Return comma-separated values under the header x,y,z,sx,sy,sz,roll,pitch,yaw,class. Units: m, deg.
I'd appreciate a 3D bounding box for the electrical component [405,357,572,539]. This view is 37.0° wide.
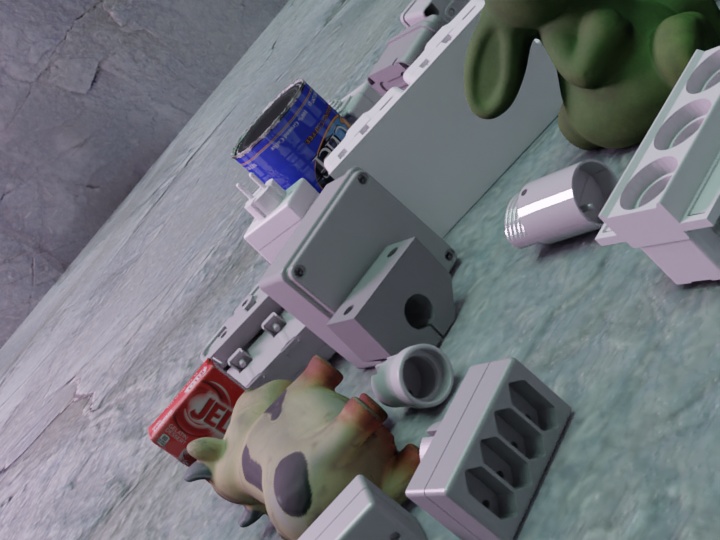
x,y,z,sx,sy,sz,roll,pitch,yaw,class
0.057,0.096,0.568,0.076,0.047,0.083,-21,33,57,electrical component

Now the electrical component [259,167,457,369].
x,y,z,sx,sy,sz,roll,pitch,yaw,class
0.000,0.000,0.799,0.108,0.109,0.056,-57,17,-25,electrical component

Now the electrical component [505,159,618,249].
x,y,z,sx,sy,sz,roll,pitch,yaw,class
0.125,-0.040,0.696,0.081,0.043,0.043,-20,33,56,electrical component

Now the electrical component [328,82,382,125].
x,y,z,sx,sy,sz,roll,pitch,yaw,class
0.006,-0.147,1.105,0.062,0.096,0.061,-27,28,49,electrical component

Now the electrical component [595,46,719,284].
x,y,z,sx,sy,sz,roll,pitch,yaw,class
0.185,-0.057,0.559,0.121,0.063,0.079,-56,19,-21,electrical component

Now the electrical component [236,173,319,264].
x,y,z,sx,sy,sz,roll,pitch,yaw,class
-0.080,-0.057,0.988,0.066,0.077,0.047,-34,20,35,electrical component

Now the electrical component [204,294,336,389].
x,y,z,sx,sy,sz,roll,pitch,yaw,class
-0.054,0.055,0.871,0.121,0.079,0.063,-46,37,6,electrical component

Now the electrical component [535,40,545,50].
x,y,z,sx,sy,sz,roll,pitch,yaw,class
0.159,-0.214,0.921,0.047,0.077,0.065,-42,19,19,electrical component

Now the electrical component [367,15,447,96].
x,y,z,sx,sy,sz,roll,pitch,yaw,class
0.074,-0.165,0.958,0.057,0.113,0.078,-58,20,-18,electrical component

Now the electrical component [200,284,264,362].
x,y,z,sx,sy,sz,roll,pitch,yaw,class
-0.087,0.062,0.953,0.095,0.059,0.054,-50,18,-6,electrical component

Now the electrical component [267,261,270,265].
x,y,z,sx,sy,sz,roll,pitch,yaw,class
-0.044,-0.012,1.019,0.055,0.050,0.089,-55,19,-22,electrical component

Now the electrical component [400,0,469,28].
x,y,z,sx,sy,sz,roll,pitch,yaw,class
0.115,-0.247,1.042,0.108,0.109,0.056,-52,21,-10,electrical component

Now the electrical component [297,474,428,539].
x,y,z,sx,sy,sz,roll,pitch,yaw,class
-0.005,0.165,0.568,0.083,0.047,0.075,-47,18,3,electrical component

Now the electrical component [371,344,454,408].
x,y,z,sx,sy,sz,roll,pitch,yaw,class
0.032,0.070,0.693,0.040,0.040,0.046,-57,14,-24,electrical component

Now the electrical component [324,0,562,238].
x,y,z,sx,sy,sz,roll,pitch,yaw,class
0.071,-0.117,0.879,0.186,0.105,0.060,-47,18,5,electrical component
